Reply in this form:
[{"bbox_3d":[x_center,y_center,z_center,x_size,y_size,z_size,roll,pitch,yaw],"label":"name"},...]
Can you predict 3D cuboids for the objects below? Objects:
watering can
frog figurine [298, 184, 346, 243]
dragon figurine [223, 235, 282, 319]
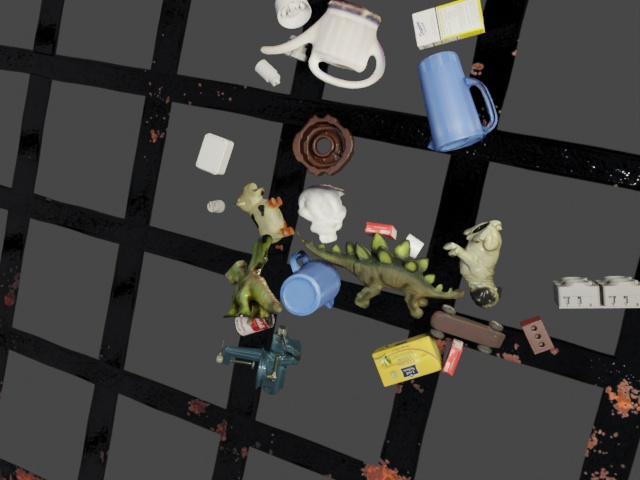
[{"bbox_3d":[0.024,-0.556,1.428,0.347,0.105,0.223,19,99,-1],"label":"watering can"},{"bbox_3d":[0.004,-0.073,1.457,0.137,0.122,0.161,5,82,-1],"label":"frog figurine"},{"bbox_3d":[-0.178,0.100,1.429,0.406,0.122,0.246,-20,61,57],"label":"dragon figurine"}]
